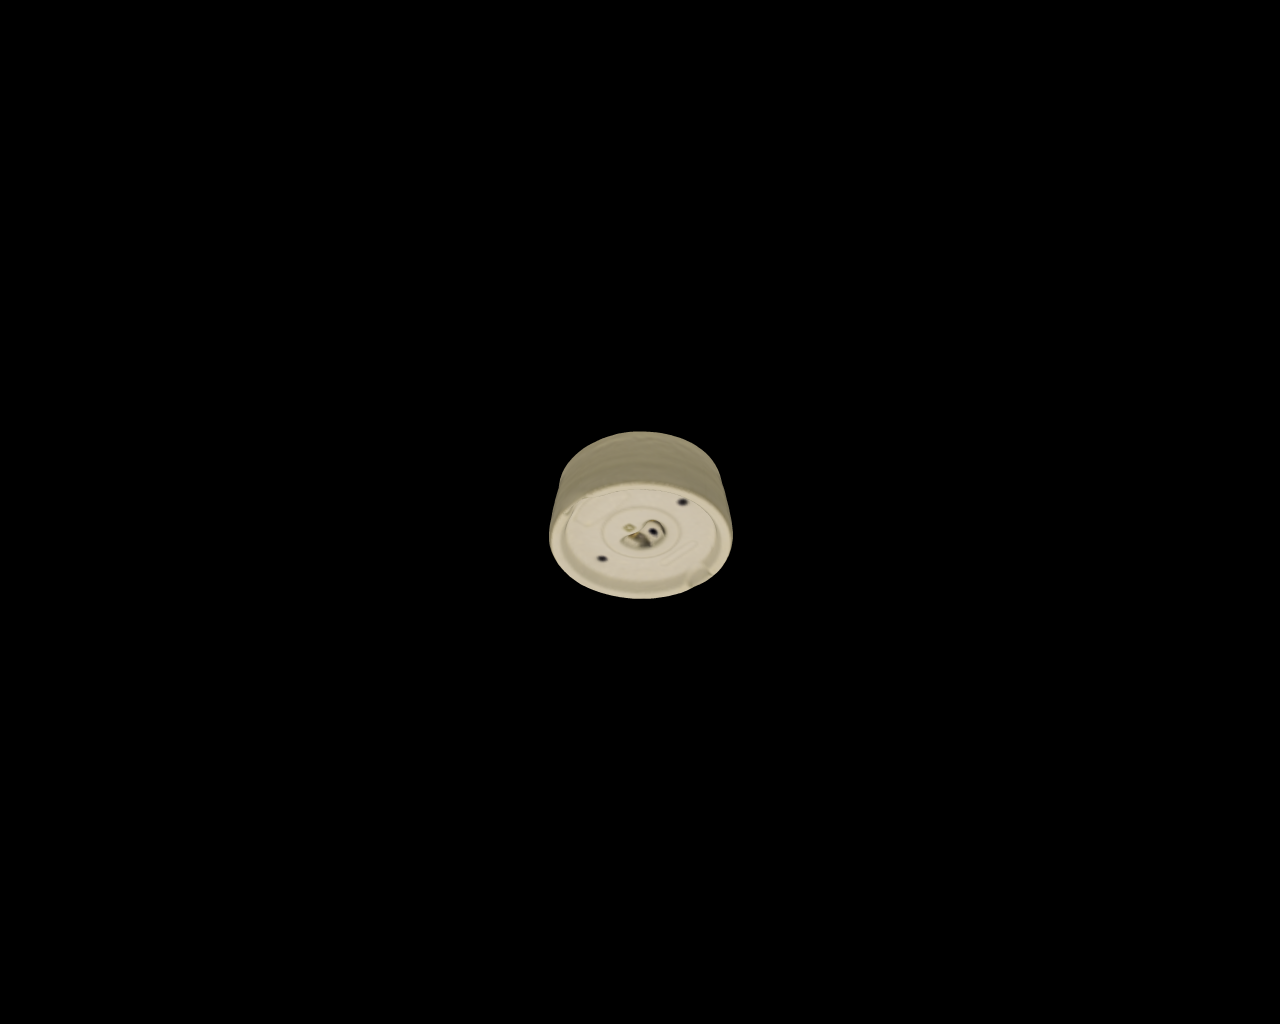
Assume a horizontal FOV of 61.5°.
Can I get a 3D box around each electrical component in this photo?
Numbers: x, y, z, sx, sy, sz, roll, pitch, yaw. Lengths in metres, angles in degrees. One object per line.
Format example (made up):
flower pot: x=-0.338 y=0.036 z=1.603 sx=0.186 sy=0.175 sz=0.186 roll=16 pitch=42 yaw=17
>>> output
electrical component: x=0.001 y=-0.003 z=0.650 sx=0.108 sy=0.060 sz=0.108 roll=0 pitch=-42 yaw=0
